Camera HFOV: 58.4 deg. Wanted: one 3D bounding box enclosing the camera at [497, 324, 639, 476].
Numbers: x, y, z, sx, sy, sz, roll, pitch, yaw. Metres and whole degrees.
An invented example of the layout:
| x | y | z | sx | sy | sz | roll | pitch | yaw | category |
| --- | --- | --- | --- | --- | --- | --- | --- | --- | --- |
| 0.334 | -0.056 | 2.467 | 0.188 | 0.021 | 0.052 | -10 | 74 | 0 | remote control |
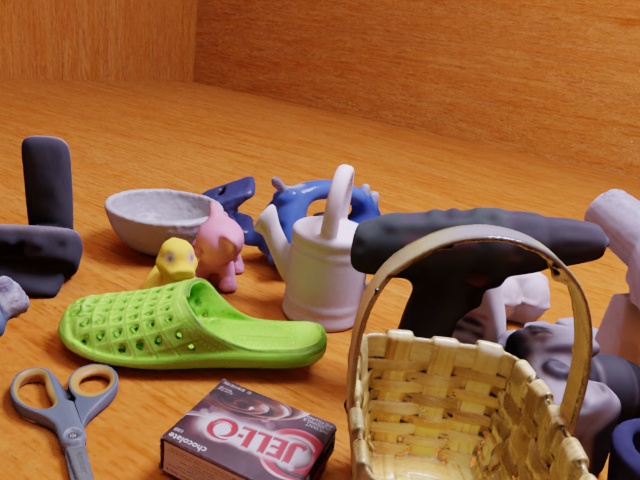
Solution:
| x | y | z | sx | sy | sz | roll | pitch | yaw | category |
| --- | --- | --- | --- | --- | --- | --- | --- | --- | --- |
| 0.249 | 0.142 | 0.549 | 0.137 | 0.101 | 0.143 | 6 | 20 | -7 | camera |

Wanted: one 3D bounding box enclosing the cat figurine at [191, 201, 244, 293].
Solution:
| x | y | z | sx | sy | sz | roll | pitch | yaw | category |
| --- | --- | --- | --- | --- | --- | --- | --- | --- | --- |
| -0.132 | 0.003 | 0.754 | 0.067 | 0.118 | 0.127 | 6 | 20 | -5 | cat figurine |

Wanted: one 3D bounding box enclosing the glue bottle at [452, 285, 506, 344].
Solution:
| x | y | z | sx | sy | sz | roll | pitch | yaw | category |
| --- | --- | --- | --- | --- | --- | --- | --- | --- | --- |
| 0.172 | 0.065 | 0.623 | 0.078 | 0.173 | 0.037 | 15 | 21 | 18 | glue bottle |

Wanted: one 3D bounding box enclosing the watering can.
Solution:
| x | y | z | sx | sy | sz | roll | pitch | yaw | category |
| --- | --- | --- | --- | --- | --- | --- | --- | --- | --- |
| 0.006 | 0.003 | 0.696 | 0.173 | 0.194 | 0.100 | 4 | 20 | -11 | watering can |

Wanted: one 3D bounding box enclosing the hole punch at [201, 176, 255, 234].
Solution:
| x | y | z | sx | sy | sz | roll | pitch | yaw | category |
| --- | --- | --- | --- | --- | --- | --- | --- | --- | --- |
| -0.159 | -0.062 | 0.965 | 0.101 | 0.091 | 0.108 | 5 | 20 | -10 | hole punch |

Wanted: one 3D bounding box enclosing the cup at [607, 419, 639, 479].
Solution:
| x | y | z | sx | sy | sz | roll | pitch | yaw | category |
| --- | --- | --- | --- | --- | --- | --- | --- | --- | --- |
| 0.258 | 0.197 | 0.406 | 0.117 | 0.095 | 0.092 | 23 | 24 | 36 | cup |

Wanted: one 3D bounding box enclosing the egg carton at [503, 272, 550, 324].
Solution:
| x | y | z | sx | sy | sz | roll | pitch | yaw | category |
| --- | --- | --- | --- | --- | --- | --- | --- | --- | --- |
| 0.254 | 0.063 | 0.819 | 0.107 | 0.069 | 0.150 | 2 | 20 | -17 | egg carton |

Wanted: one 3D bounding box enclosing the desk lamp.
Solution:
| x | y | z | sx | sy | sz | roll | pitch | yaw | category |
| --- | --- | --- | --- | --- | --- | --- | --- | --- | --- |
| 0.351 | 0.062 | 0.646 | 0.118 | 0.213 | 0.202 | -1 | 22 | -25 | desk lamp |

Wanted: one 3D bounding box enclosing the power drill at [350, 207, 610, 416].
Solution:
| x | y | z | sx | sy | sz | roll | pitch | yaw | category |
| --- | --- | --- | --- | --- | --- | --- | --- | --- | --- |
| 0.138 | 0.063 | 0.562 | 0.229 | 0.208 | 0.076 | 11 | 20 | 7 | power drill |

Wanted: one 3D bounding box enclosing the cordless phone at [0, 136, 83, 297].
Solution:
| x | y | z | sx | sy | sz | roll | pitch | yaw | category |
| --- | --- | --- | --- | --- | --- | --- | --- | --- | --- |
| -0.356 | -0.034 | 0.665 | 0.148 | 0.185 | 0.094 | 1 | 21 | -20 | cordless phone |

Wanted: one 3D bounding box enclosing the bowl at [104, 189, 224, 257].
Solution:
| x | y | z | sx | sy | sz | roll | pitch | yaw | category |
| --- | --- | --- | --- | --- | --- | --- | --- | --- | --- |
| -0.228 | -0.019 | 0.841 | 0.167 | 0.075 | 0.167 | 8 | 19 | -2 | bowl |

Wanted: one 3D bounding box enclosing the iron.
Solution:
| x | y | z | sx | sy | sz | roll | pitch | yaw | category |
| --- | --- | --- | --- | --- | --- | --- | --- | --- | --- |
| 0.019 | -0.030 | 0.875 | 0.259 | 0.141 | 0.118 | -6 | 24 | -35 | iron |

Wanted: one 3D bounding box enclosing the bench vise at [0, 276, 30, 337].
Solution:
| x | y | z | sx | sy | sz | roll | pitch | yaw | category |
| --- | --- | --- | --- | --- | --- | --- | --- | --- | --- |
| -0.334 | 0.040 | 0.415 | 0.121 | 0.220 | 0.208 | 16 | 21 | 21 | bench vise |

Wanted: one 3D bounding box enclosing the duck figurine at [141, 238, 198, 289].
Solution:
| x | y | z | sx | sy | sz | roll | pitch | yaw | category |
| --- | --- | --- | --- | --- | --- | --- | --- | --- | --- |
| -0.174 | 0.038 | 0.687 | 0.078 | 0.086 | 0.104 | -3 | 22 | -28 | duck figurine |
